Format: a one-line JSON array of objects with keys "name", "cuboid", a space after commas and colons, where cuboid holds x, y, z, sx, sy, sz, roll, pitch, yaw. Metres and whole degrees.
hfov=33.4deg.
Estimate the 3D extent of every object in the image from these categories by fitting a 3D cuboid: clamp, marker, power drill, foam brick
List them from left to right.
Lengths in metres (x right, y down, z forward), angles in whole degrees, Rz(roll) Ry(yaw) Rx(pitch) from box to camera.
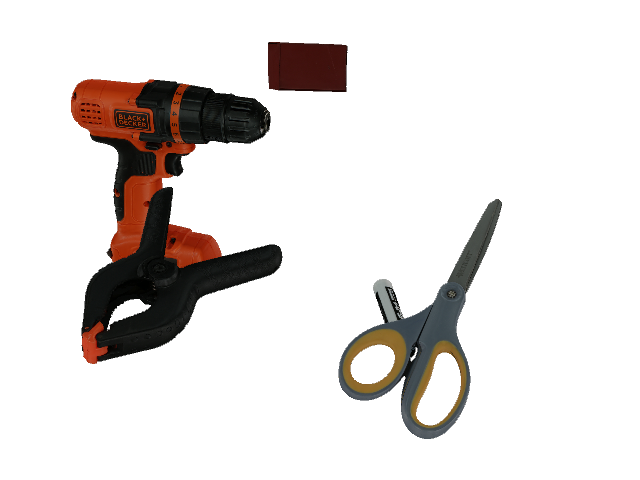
[{"name": "clamp", "cuboid": [-0.125, 0.023, 0.805, 0.120, 0.039, 0.171, 31, 47, 28]}, {"name": "power drill", "cuboid": [-0.133, -0.057, 0.985, 0.184, 0.188, 0.057, 9, 30, 14]}, {"name": "foam brick", "cuboid": [-0.015, -0.188, 1.160, 0.078, 0.051, 0.053, -1, 11, -15]}, {"name": "marker", "cuboid": [0.067, 0.072, 0.979, 0.020, 0.020, 0.121, 0, 27, -7]}]

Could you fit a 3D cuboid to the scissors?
[{"name": "scissors", "cuboid": [0.070, 0.044, 0.739, 0.096, 0.201, 0.016, 7, -37, 8]}]
